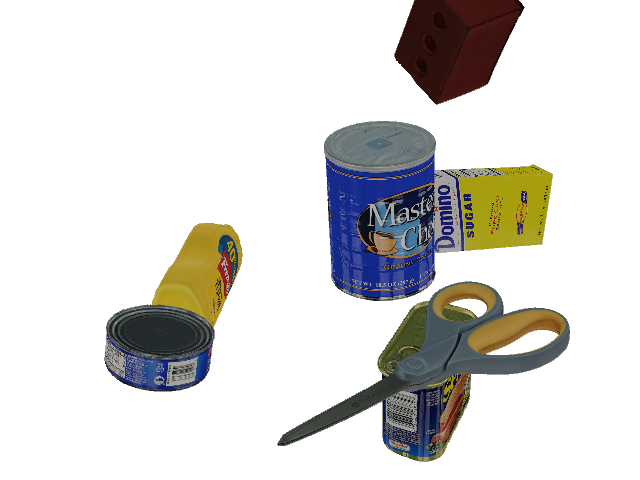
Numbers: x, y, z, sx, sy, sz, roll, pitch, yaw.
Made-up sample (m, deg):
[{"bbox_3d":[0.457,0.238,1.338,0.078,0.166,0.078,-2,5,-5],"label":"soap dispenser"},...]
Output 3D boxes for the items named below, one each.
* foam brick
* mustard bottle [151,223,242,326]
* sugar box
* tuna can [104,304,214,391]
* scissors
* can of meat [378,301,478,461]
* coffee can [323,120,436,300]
[{"bbox_3d":[0.093,-0.142,0.729,0.051,0.053,0.078,-26,-25,-27],"label":"foam brick"},{"bbox_3d":[-0.122,0.037,1.121,0.058,0.096,0.191,3,30,10],"label":"mustard bottle"},{"bbox_3d":[0.185,-0.037,1.256,0.176,0.093,0.048,-6,21,-26],"label":"sugar box"},{"bbox_3d":[-0.129,0.085,0.852,0.086,0.034,0.086,8,23,-3],"label":"tuna can"},{"bbox_3d":[0.052,0.066,0.628,0.201,0.016,0.096,-12,31,-20],"label":"scissors"},{"bbox_3d":[0.086,0.112,0.851,0.057,0.084,0.102,13,36,22],"label":"can of meat"},{"bbox_3d":[0.057,-0.029,1.008,0.103,0.140,0.103,-3,29,1],"label":"coffee can"}]
